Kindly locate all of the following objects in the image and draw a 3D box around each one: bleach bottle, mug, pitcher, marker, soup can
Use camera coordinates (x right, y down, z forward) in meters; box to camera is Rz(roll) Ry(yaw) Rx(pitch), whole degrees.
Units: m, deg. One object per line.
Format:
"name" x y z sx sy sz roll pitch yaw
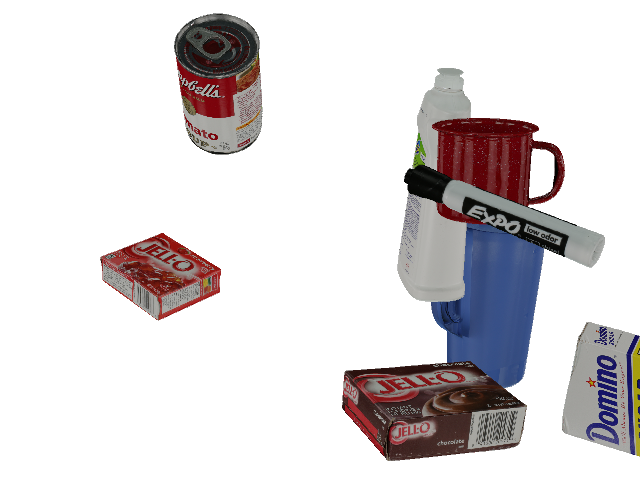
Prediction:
"bleach bottle" 0.133 -0.064 1.190 0.068 0.251 0.102 -1 24 -11
"mug" 0.156 -0.061 0.944 0.117 0.081 0.093 4 15 14
"pitcher" 0.222 0.075 1.437 0.149 0.243 0.145 4 21 7
"marker" 0.100 -0.016 0.600 0.121 0.020 0.020 25 12 28
"soup can" -0.083 -0.128 0.885 0.068 0.068 0.102 0 -33 -1

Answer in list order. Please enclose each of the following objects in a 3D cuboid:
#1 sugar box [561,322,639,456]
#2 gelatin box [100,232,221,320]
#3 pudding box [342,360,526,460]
"sugar box" 0.289 0.135 0.861 0.176 0.093 0.048 13 25 20
"gelatin box" -0.147 0.031 0.982 0.073 0.030 0.089 -24 41 -39
"pudding box" 0.083 0.126 0.804 0.113 0.039 0.090 0 17 -21
